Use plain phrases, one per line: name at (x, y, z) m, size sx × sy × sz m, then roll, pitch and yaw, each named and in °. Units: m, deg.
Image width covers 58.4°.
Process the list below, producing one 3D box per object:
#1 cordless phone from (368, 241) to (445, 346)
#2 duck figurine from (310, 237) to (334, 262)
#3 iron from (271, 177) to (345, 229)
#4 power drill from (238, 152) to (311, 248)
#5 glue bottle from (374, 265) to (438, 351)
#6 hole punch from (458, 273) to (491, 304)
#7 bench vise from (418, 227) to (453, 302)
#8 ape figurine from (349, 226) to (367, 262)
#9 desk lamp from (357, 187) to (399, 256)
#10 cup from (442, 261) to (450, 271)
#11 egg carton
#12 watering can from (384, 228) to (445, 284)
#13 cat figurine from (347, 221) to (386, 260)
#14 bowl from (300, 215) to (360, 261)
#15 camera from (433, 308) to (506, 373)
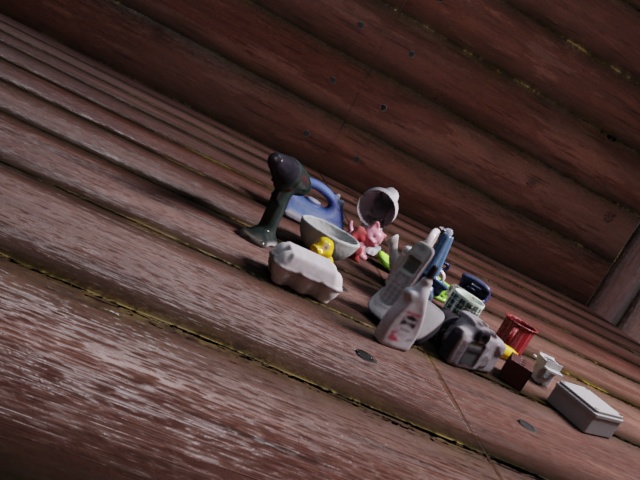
cordless phone at (0.195, 0.105, 1.150) m, size 0.147 × 0.185 × 0.094 m, roll 35°, pitch 14°, yaw 33°
duck figurine at (0.003, 0.035, 1.264) m, size 0.077 × 0.086 × 0.105 m, roll 34°, pitch 13°, yaw 29°
iron at (-0.015, -0.113, 1.732) m, size 0.259 × 0.141 × 0.118 m, roll 25°, pitch 12°, yaw -12°
power drill at (-0.096, -0.090, 1.274) m, size 0.075 × 0.208 × 0.230 m, roll 30°, pitch 12°, yaw 13°
glue bottle at (0.170, 0.121, 1.055) m, size 0.078 × 0.173 × 0.037 m, roll 21°, pitch 13°, yaw -30°
hole punch at (0.487, 0.160, 1.822) m, size 0.108 × 0.091 × 0.101 m, roll 33°, pitch 12°, yaw 24°
bench vise at (0.257, 0.082, 1.305) m, size 0.122 × 0.219 × 0.207 m, roll 25°, pitch 12°, yaw -13°
ape figurine at (0.099, 0.004, 1.606) m, size 0.076 × 0.092 × 0.078 m, roll 29°, pitch 11°, yaw 7°
desk lamp at (0.170, -0.066, 1.770) m, size 0.118 × 0.213 × 0.204 m, roll 30°, pitch 12°, yaw 10°
cup at (0.338, 0.086, 1.792) m, size 0.117 × 0.095 × 0.092 m, roll 28°, pitch 11°, yaw 1°
egg carton at (-0.029, 0.062, 1.114) m, size 0.151 × 0.069 × 0.107 m, roll 24°, pitch 12°, yaw -19°
watering can at (0.249, 0.051, 1.492) m, size 0.173 × 0.194 × 0.101 m, roll 27°, pitch 11°, yaw -5°
cat figurine at (0.130, -0.011, 1.679) m, size 0.128 × 0.117 × 0.067 m, roll 26°, pitch 11°, yaw -9°
bowl at (0.013, 0.005, 1.448) m, size 0.167 × 0.074 × 0.167 m, roll 27°, pitch 11°, yaw -6°
camera at (0.300, 0.197, 1.206) m, size 0.144 × 0.101 × 0.136 m, roll 20°, pitch 14°, yaw -34°
